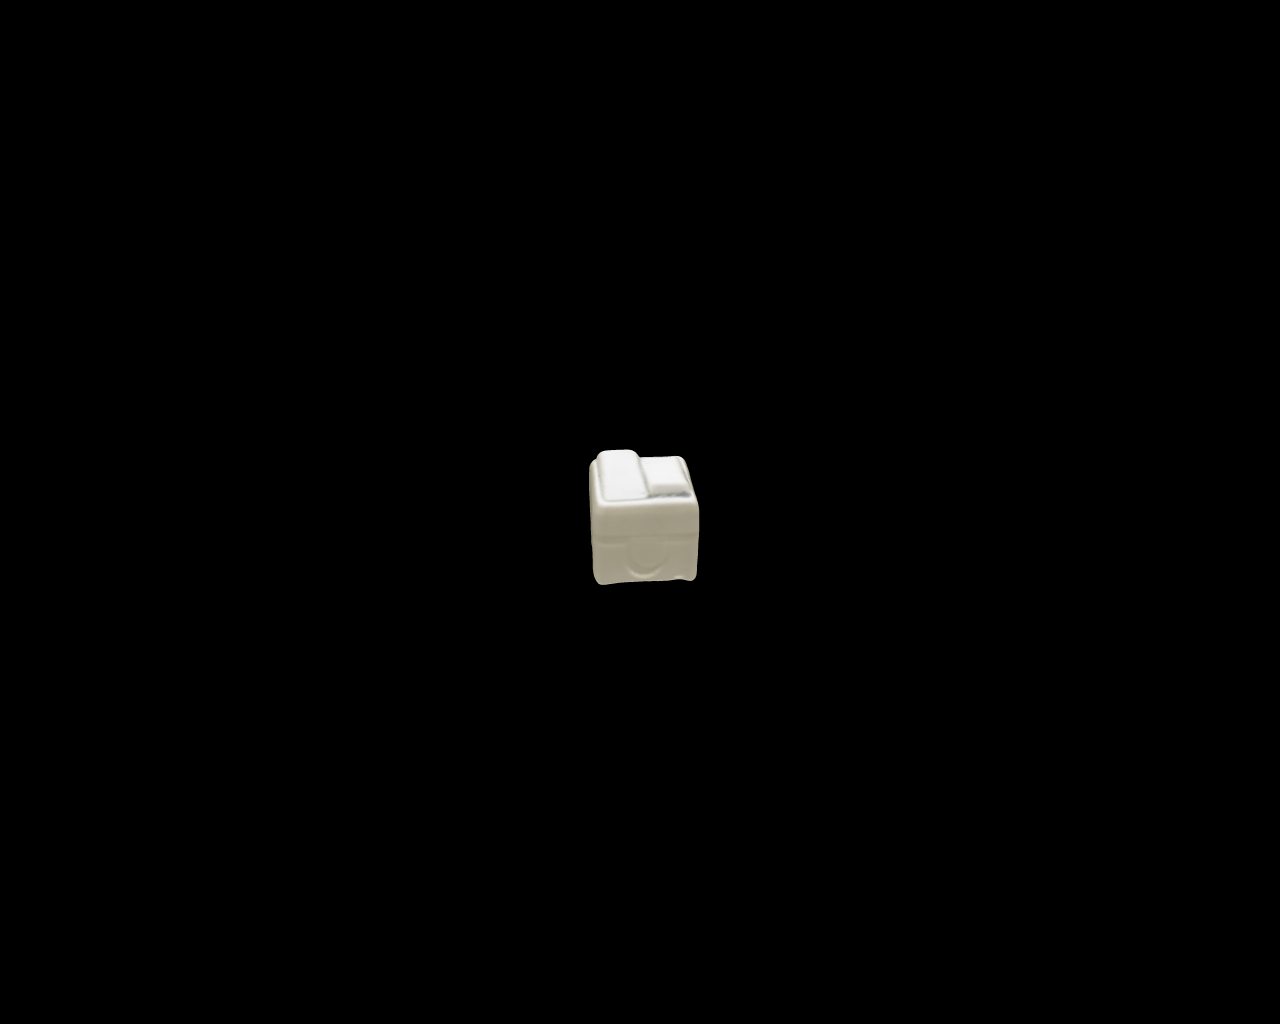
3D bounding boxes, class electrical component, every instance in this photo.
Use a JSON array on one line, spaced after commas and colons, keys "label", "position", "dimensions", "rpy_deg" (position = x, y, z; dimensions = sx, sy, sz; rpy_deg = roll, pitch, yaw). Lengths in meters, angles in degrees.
[{"label": "electrical component", "position": [0.001, -0.003, 0.650], "dimensions": [0.062, 0.061, 0.096], "rpy_deg": [-1, 24, -3]}]
